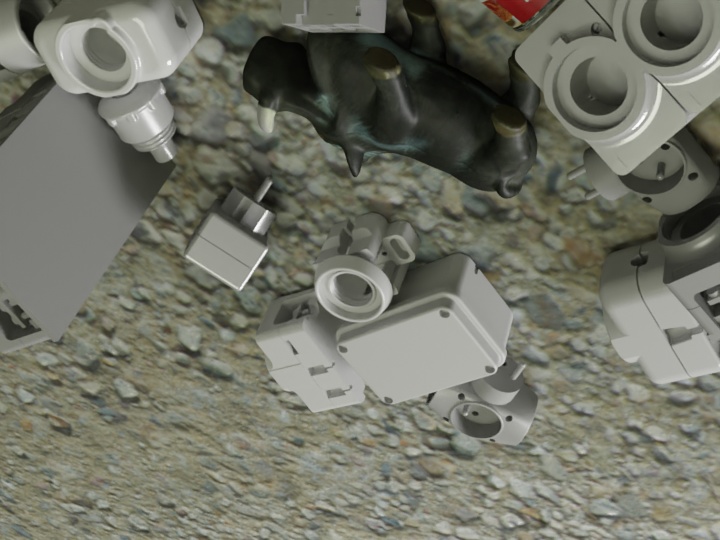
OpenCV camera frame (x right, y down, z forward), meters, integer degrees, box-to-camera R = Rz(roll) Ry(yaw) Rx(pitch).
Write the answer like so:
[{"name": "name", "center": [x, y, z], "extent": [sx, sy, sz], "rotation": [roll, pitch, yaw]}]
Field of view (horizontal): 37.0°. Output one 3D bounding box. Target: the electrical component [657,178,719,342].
[{"name": "electrical component", "center": [0.256, -0.033, 0.625], "extent": [0.150, 0.089, 0.062], "rotation": [-29, 116, 38]}]

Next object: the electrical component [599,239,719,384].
[{"name": "electrical component", "center": [0.203, 0.029, 0.727], "extent": [0.059, 0.053, 0.095], "rotation": [-18, 122, 33]}]

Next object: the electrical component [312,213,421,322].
[{"name": "electrical component", "center": [0.000, 0.000, 0.777], "extent": [0.078, 0.057, 0.058], "rotation": [-16, 123, 32]}]

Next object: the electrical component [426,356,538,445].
[{"name": "electrical component", "center": [0.101, 0.091, 0.829], "extent": [0.077, 0.044, 0.079], "rotation": [25, 135, -2]}]

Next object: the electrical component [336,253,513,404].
[{"name": "electrical component", "center": [0.047, 0.046, 0.800], "extent": [0.113, 0.057, 0.078], "rotation": [-22, 120, 35]}]

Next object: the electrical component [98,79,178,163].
[{"name": "electrical component", "center": [-0.149, -0.103, 0.750], "extent": [0.048, 0.048, 0.062], "rotation": [-4, 136, 24]}]

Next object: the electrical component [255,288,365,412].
[{"name": "electrical component", "center": [-0.037, 0.065, 0.855], "extent": [0.056, 0.050, 0.089], "rotation": [-16, 123, 32]}]

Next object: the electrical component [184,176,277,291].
[{"name": "electrical component", "center": [-0.085, -0.035, 0.773], "extent": [0.047, 0.083, 0.075], "rotation": [33, 96, -10]}]

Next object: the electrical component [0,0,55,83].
[{"name": "electrical component", "center": [-0.232, -0.159, 0.724], "extent": [0.047, 0.055, 0.055], "rotation": [-12, 126, 25]}]

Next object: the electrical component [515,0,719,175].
[{"name": "electrical component", "center": [0.166, -0.131, 0.554], "extent": [0.089, 0.062, 0.150], "rotation": [50, 124, 5]}]

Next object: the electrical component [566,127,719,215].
[{"name": "electrical component", "center": [0.165, -0.067, 0.661], "extent": [0.079, 0.044, 0.077], "rotation": [-30, 115, 38]}]

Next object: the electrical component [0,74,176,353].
[{"name": "electrical component", "center": [-0.214, -0.047, 0.725], "extent": [0.060, 0.186, 0.105], "rotation": [-17, 123, 32]}]

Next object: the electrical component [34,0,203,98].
[{"name": "electrical component", "center": [-0.159, -0.151, 0.698], "extent": [0.095, 0.059, 0.053], "rotation": [-5, 128, 25]}]
